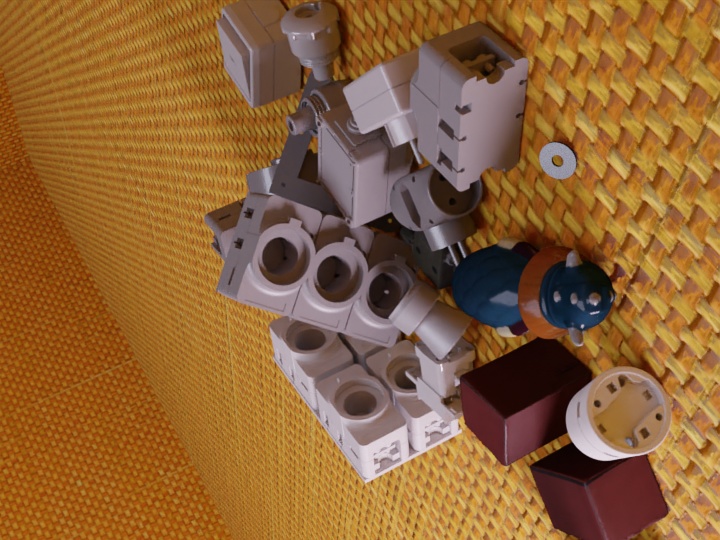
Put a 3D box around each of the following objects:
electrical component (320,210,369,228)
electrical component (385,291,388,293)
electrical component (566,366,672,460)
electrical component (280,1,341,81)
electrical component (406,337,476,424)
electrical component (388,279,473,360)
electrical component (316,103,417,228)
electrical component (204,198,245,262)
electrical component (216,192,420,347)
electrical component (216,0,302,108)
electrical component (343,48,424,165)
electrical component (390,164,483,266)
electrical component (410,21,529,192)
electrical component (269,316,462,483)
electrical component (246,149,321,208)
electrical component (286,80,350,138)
[{"bbox_3d":[-0.019,-0.022,1.043,0.099,0.064,0.099,32,133,43],"label":"electrical component"},{"bbox_3d":[0.000,0.000,0.975,0.042,0.081,0.063,-157,68,-63],"label":"electrical component"},{"bbox_3d":[0.162,0.093,0.681,0.055,0.055,0.047,61,164,11],"label":"electrical component"},{"bbox_3d":[-0.036,-0.186,0.883,0.048,0.048,0.062,46,159,45],"label":"electrical component"},{"bbox_3d":[0.076,0.089,0.922,0.081,0.042,0.063,38,143,53],"label":"electrical component"},{"bbox_3d":[0.057,0.040,0.877,0.055,0.045,0.045,37,158,2],"label":"electrical component"},{"bbox_3d":[0.006,-0.092,0.857,0.061,0.061,0.096,54,158,30],"label":"electrical component"},{"bbox_3d":[-0.118,-0.046,1.196,0.056,0.089,0.050,44,152,47],"label":"electrical component"},{"bbox_3d":[-0.031,0.001,0.901,0.062,0.150,0.089,15,87,64],"label":"electrical component"},{"bbox_3d":[-0.093,-0.197,0.993,0.061,0.061,0.096,56,159,26],"label":"electrical component"},{"bbox_3d":[0.034,-0.113,0.778,0.075,0.047,0.083,67,161,-5],"label":"electrical component"},{"bbox_3d":[0.062,-0.039,0.798,0.079,0.043,0.077,67,161,-3],"label":"electrical component"},{"bbox_3d":[0.068,-0.106,0.690,0.055,0.050,0.089,50,155,37],"label":"electrical component"},{"bbox_3d":[0.001,0.099,1.033,0.186,0.105,0.060,48,154,42],"label":"electrical component"},{"bbox_3d":[-0.056,-0.075,0.986,0.099,0.099,0.064,-3,104,70],"label":"electrical component"},{"bbox_3d":[-0.031,-0.132,0.905,0.043,0.062,0.043,53,157,34],"label":"electrical component"}]
